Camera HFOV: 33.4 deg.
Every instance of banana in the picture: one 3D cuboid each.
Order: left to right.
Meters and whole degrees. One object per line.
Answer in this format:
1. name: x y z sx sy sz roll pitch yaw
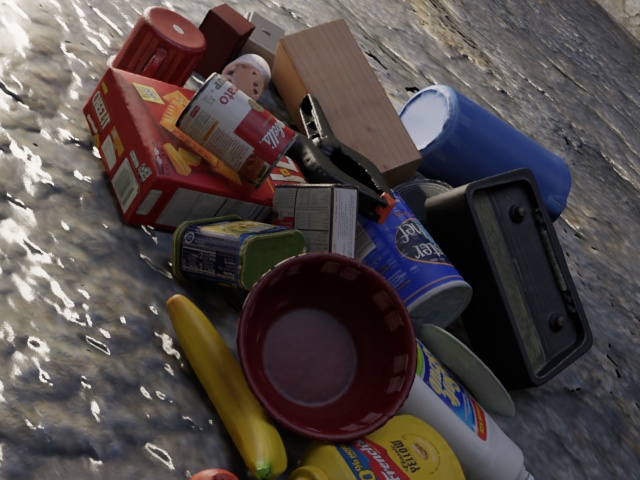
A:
1. banana: -0.072 0.127 0.881 0.037 0.069 0.198 -28 53 -11

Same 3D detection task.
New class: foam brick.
1. foam brick: -0.125 -0.244 1.319 0.051 0.078 0.053 38 29 1

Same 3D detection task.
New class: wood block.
1. wood block: 0.028 -0.149 1.275 0.090 0.091 0.206 -22 72 -18

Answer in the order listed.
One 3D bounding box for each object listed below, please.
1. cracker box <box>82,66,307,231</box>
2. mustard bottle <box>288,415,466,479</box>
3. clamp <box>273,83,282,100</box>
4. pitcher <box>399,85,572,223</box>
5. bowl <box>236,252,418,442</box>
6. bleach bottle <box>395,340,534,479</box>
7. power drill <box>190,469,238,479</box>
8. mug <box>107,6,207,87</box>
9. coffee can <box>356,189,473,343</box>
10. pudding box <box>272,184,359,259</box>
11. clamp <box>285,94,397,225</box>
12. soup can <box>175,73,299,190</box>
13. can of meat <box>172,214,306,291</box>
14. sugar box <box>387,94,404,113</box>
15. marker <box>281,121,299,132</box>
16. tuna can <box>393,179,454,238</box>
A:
1. cracker box: -0.120 -0.082 1.105 0.213 0.072 0.164 10 41 -41
2. mustard bottle: 0.037 0.201 0.899 0.191 0.058 0.096 1 45 -47
3. clamp: 0.003 -0.188 1.387 0.120 0.039 0.171 -11 50 -26
4. pitcher: 0.204 -0.107 1.405 0.242 0.149 0.145 29 52 -37
5. bowl: 0.000 0.094 0.913 0.162 0.055 0.162 6 72 -18
6. bleach bottle: 0.111 0.160 1.036 0.251 0.068 0.102 42 21 -1
7. power drill: -0.013 0.260 0.761 0.187 0.057 0.184 24 32 -25
8. mug: -0.182 -0.202 1.192 0.093 0.082 0.117 33 30 -10
9. coffee can: 0.081 0.030 1.140 0.102 0.103 0.140 0 47 -48
10. pudding box: -0.007 0.001 1.045 0.039 0.113 0.090 0 2 -44
11. clamp: -0.008 -0.091 1.115 0.164 0.036 0.210 -6 43 -46
12. soup can: -0.081 -0.106 1.039 0.102 0.069 0.068 38 29 -4
13. can of meat: -0.074 0.012 1.000 0.084 0.057 0.101 10 12 35
14. sugar box: 0.085 -0.137 1.437 0.093 0.048 0.176 32 33 -10
15. marker: -0.056 -0.136 1.274 0.020 0.020 0.121 49 18 18
16. tuna can: 0.119 -0.033 1.236 0.086 0.034 0.086 -3 38 2
